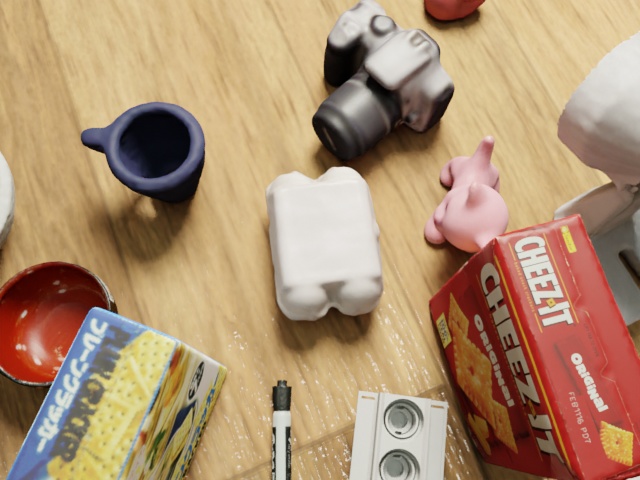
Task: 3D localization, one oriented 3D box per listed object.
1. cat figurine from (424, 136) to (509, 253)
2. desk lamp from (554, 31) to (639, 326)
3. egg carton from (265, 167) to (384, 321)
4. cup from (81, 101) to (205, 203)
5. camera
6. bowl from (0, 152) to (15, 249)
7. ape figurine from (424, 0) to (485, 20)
[{"bbox_3d":[0.147,-0.038,0.547,0.067,0.118,0.128,15,73,4],"label":"cat figurine"},{"bbox_3d":[0.292,-0.048,0.503,0.118,0.213,0.203,-27,75,-9],"label":"desk lamp"},{"bbox_3d":[0.005,0.002,0.557,0.107,0.069,0.150,-8,73,-3],"label":"egg carton"},{"bbox_3d":[-0.165,-0.076,0.564,0.117,0.095,0.092,8,73,2],"label":"cup"},{"bbox_3d":[0.048,-0.161,0.592,0.137,0.101,0.143,-42,78,-12],"label":"camera"},{"bbox_3d":[-0.368,-0.024,0.555,0.167,0.075,0.167,0,73,-1],"label":"bowl"},{"bbox_3d":[0.154,-0.300,0.641,0.076,0.092,0.077,-38,77,-11],"label":"ape figurine"}]
